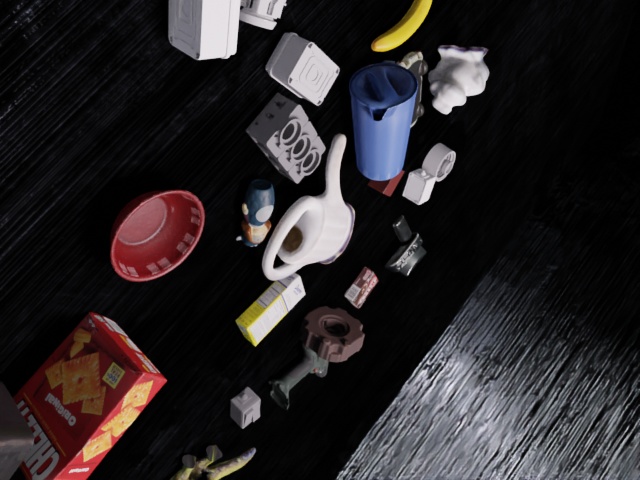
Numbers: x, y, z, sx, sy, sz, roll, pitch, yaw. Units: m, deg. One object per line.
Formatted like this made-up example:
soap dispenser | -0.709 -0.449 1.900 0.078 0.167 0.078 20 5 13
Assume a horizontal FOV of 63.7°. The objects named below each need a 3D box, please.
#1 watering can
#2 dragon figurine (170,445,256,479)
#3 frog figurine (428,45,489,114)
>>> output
watering can | 0.003 -0.055 1.094 0.344 0.105 0.224 -58 153 15
dragon figurine | -0.355 0.667 1.349 0.240 0.124 0.408 -45 154 17
frog figurine | 0.325 -0.373 1.230 0.123 0.137 0.159 -39 141 -88
